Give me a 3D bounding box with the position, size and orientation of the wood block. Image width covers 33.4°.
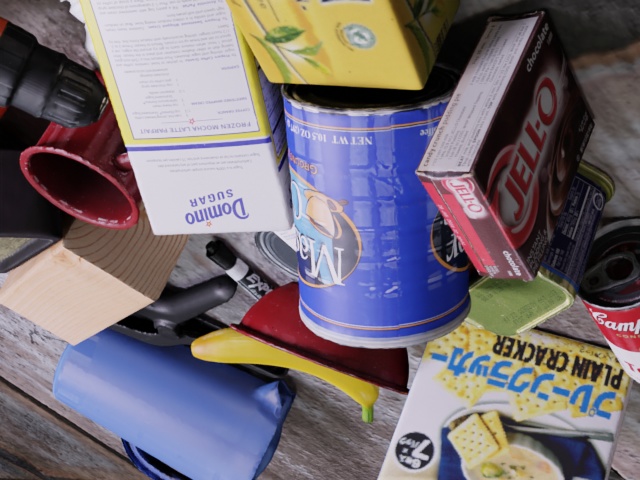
[{"bbox_3d":[-0.202,0.018,0.945,0.090,0.090,0.206,34,150,-18],"label":"wood block"}]

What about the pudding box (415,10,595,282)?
[{"bbox_3d":[0.101,-0.049,0.562,0.039,0.113,0.090,3,146,36],"label":"pudding box"}]

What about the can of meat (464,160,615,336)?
[{"bbox_3d":[0.129,0.006,0.666,0.057,0.084,0.102,28,152,-7],"label":"can of meat"}]

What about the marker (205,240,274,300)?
[{"bbox_3d":[-0.058,0.039,0.941,0.020,0.020,0.121,-7,138,45],"label":"marker"}]

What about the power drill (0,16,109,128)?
[{"bbox_3d":[-0.238,-0.119,0.712,0.184,0.057,0.188,26,171,-17],"label":"power drill"}]

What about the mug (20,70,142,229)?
[{"bbox_3d":[-0.147,-0.069,0.759,0.093,0.081,0.117,41,149,-28],"label":"mug"}]

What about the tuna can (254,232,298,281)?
[{"bbox_3d":[-0.005,0.001,0.818,0.086,0.033,0.086,19,152,11],"label":"tuna can"}]

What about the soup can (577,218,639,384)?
[{"bbox_3d":[0.209,0.043,0.684,0.069,0.068,0.102,1,145,38],"label":"soup can"}]

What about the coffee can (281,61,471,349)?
[{"bbox_3d":[0.034,-0.023,0.611,0.103,0.102,0.140,9,117,27],"label":"coffee can"}]

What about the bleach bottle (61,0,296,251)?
[{"bbox_3d":[-0.054,-0.083,0.684,0.250,0.068,0.103,40,142,-21],"label":"bleach bottle"}]

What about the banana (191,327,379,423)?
[{"bbox_3d":[-0.019,0.115,0.991,0.197,0.070,0.037,25,-163,-17],"label":"banana"}]

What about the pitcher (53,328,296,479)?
[{"bbox_3d":[-0.161,0.182,1.147,0.243,0.149,0.145,26,163,5],"label":"pitcher"}]

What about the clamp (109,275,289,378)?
[{"bbox_3d":[-0.142,0.072,1.045,0.210,0.036,0.164,10,147,18],"label":"clamp"}]

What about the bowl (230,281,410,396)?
[{"bbox_3d":[0.010,0.075,0.877,0.162,0.055,0.162,20,177,1],"label":"bowl"}]

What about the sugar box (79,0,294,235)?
[{"bbox_3d":[-0.072,-0.086,0.618,0.093,0.048,0.176,-1,127,15],"label":"sugar box"}]
